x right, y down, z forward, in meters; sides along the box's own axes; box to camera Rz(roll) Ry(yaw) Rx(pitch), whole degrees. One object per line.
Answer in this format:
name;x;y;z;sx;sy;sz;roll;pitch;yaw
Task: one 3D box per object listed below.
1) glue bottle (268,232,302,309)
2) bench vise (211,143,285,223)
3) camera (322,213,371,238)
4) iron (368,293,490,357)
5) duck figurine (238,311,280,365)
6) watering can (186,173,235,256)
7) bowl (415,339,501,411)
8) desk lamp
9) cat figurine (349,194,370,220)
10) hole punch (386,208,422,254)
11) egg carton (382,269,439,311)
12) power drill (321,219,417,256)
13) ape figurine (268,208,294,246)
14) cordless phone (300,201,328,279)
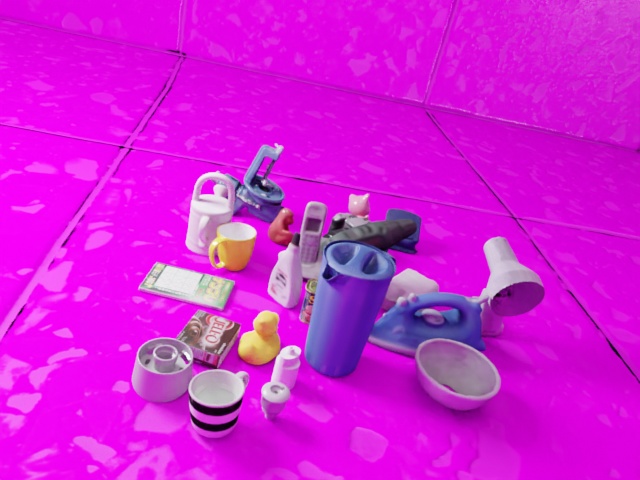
glue bottle;-0.065;0.058;1.220;0.078;0.173;0.037;33;33;31
bench vise;-0.180;-0.157;1.508;0.208;0.220;0.121;7;29;-14
camera;0.064;-0.013;1.489;0.137;0.101;0.142;-10;37;-38
iron;0.229;0.164;1.200;0.259;0.141;0.118;6;29;-15
duck figurine;-0.108;0.176;1.077;0.077;0.086;0.105;23;29;16
watering can;-0.254;-0.072;1.346;0.101;0.194;0.172;2;30;-21
bowl;0.253;0.268;1.093;0.167;0.075;0.167;11;28;-6
desk lamp;0.395;0.114;1.293;0.118;0.213;0.203;7;29;-14
cat figurine;0.113;-0.073;1.603;0.067;0.118;0.127;7;29;-14
hole punch;0.230;-0.026;1.601;0.108;0.091;0.101;14;28;-1
egg carton;0.209;0.127;1.335;0.107;0.069;0.151;30;31;26
power drill;0.099;0.050;1.275;0.230;0.208;0.075;-6;34;-33
ape figurine;-0.091;-0.038;1.470;0.076;0.092;0.078;14;28;0
cordless phone;0.012;0.005;1.341;0.148;0.185;0.094;8;29;-12
